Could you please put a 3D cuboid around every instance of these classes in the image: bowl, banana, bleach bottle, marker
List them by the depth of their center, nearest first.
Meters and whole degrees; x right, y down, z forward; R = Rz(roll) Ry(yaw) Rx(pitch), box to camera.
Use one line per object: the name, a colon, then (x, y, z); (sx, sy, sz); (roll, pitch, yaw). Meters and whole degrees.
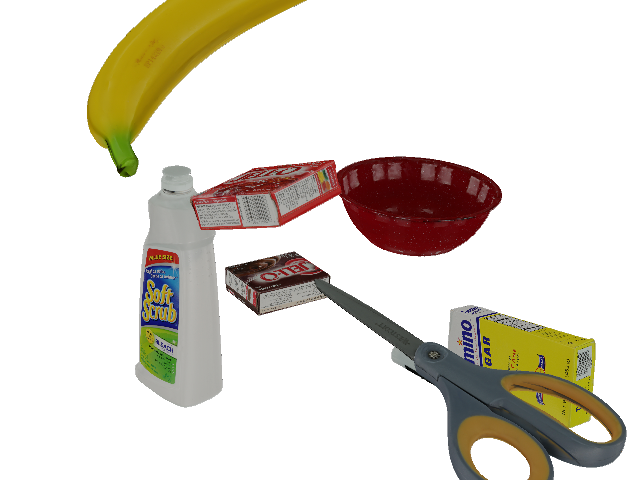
banana: (-0.061, -0.106, 0.567); (0.070, 0.197, 0.037); (31, -28, 20)
marker: (0.101, 0.108, 0.802); (0.020, 0.020, 0.121); (0, 20, -43)
bowl: (0.091, -0.028, 1.027); (0.162, 0.055, 0.162); (2, 24, -1)
bleach bottle: (-0.148, 0.042, 1.097); (0.067, 0.251, 0.103); (-21, 34, -38)

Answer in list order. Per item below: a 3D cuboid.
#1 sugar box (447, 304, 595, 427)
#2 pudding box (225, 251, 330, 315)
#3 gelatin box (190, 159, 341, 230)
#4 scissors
sugar box: (0.218, 0.136, 1.185); (0.048, 0.093, 0.177); (-9, 15, -43)
pudding box: (-0.057, 0.055, 1.411); (0.113, 0.039, 0.090); (-15, 27, -30)
gelatin box: (-0.041, -0.034, 0.797); (0.089, 0.030, 0.073); (-1, 20, 43)
scissors: (0.056, 0.078, 0.559); (0.202, 0.016, 0.096); (20, 42, 27)
